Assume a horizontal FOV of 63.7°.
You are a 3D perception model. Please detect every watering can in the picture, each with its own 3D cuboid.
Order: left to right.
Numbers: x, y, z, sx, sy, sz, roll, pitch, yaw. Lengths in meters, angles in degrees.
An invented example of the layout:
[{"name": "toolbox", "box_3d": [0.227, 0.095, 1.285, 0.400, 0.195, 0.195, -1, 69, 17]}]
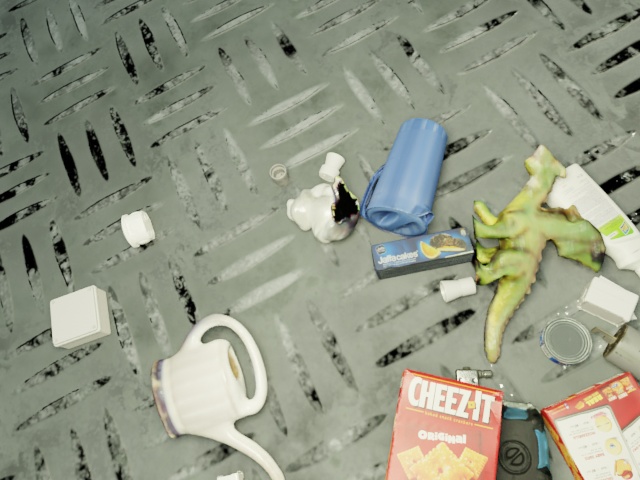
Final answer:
[{"name": "watering can", "box_3d": [-0.203, 0.324, 1.001, 0.224, 0.103, 0.352, -19, 75, 4]}]

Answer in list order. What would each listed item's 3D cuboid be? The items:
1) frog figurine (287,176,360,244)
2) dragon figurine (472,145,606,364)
[{"name": "frog figurine", "box_3d": [0.003, -0.057, 1.134, 0.158, 0.122, 0.139, -21, 70, 42]}, {"name": "dragon figurine", "box_3d": [0.419, 0.023, 0.990, 0.242, 0.122, 0.413, -5, 83, 15]}]
